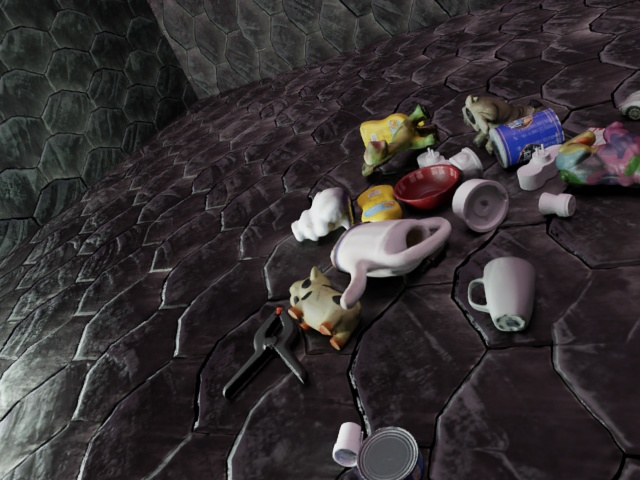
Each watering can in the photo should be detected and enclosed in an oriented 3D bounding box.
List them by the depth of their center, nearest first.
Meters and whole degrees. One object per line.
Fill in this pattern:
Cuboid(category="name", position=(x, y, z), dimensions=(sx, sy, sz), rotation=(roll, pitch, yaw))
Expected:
Cuboid(category="watering can", position=(0.105, 0.032, 1.003), dimensions=(0.352, 0.103, 0.223), rotation=(-30, 15, -36))

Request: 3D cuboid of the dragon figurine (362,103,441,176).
Cuboid(category="dragon figurine", position=(0.215, -0.264, 1.448), dimensions=(0.241, 0.122, 0.412), rotation=(-31, -3, 19))

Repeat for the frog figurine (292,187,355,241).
Cuboid(category="frog figurine", position=(0.004, -0.065, 1.290), dimensions=(0.159, 0.120, 0.141), rotation=(-8, 50, 8))
